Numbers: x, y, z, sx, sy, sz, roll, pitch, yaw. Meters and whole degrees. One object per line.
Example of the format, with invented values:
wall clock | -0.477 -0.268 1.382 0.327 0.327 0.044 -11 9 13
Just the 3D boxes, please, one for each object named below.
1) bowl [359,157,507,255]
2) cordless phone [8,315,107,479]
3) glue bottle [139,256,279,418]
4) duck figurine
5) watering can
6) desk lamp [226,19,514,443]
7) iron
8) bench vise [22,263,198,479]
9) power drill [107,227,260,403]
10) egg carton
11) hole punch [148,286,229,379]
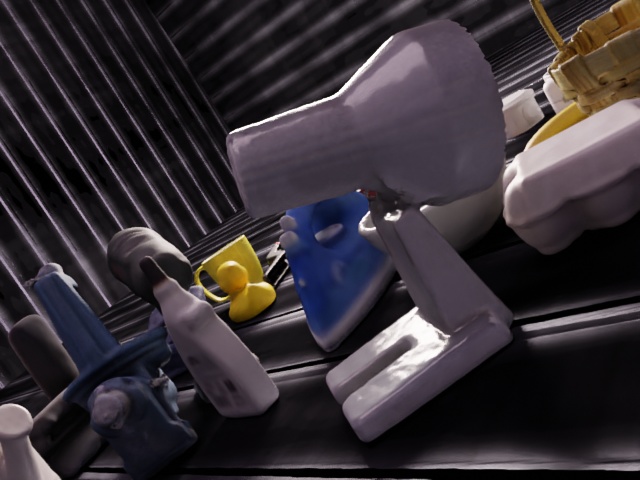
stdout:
bowl | 0.127 -0.026 0.593 0.167 0.075 0.167 -32 11 7
cordless phone | -0.344 0.195 0.707 0.094 0.185 0.148 -29 12 25
glue bottle | -0.110 0.087 0.525 0.078 0.173 0.037 -22 16 48
duck figurine | -0.120 0.071 0.868 0.078 0.086 0.104 -39 12 -26
watering can | -0.352 0.222 0.587 0.173 0.194 0.101 -33 11 3
desk lamp | 0.047 -0.014 0.395 0.203 0.214 0.117 -35 11 -7
iron | 0.006 0.002 0.646 0.118 0.141 0.258 -29 11 22
bench vise | -0.205 0.112 0.569 0.122 0.220 0.207 -40 12 -29
power drill | -0.165 0.075 0.650 0.076 0.208 0.229 -38 11 -20
egg carton | 0.218 -0.053 0.455 0.150 0.069 0.107 -29 12 24
hole punch | -0.198 0.130 0.823 0.108 0.091 0.101 -31 11 15
